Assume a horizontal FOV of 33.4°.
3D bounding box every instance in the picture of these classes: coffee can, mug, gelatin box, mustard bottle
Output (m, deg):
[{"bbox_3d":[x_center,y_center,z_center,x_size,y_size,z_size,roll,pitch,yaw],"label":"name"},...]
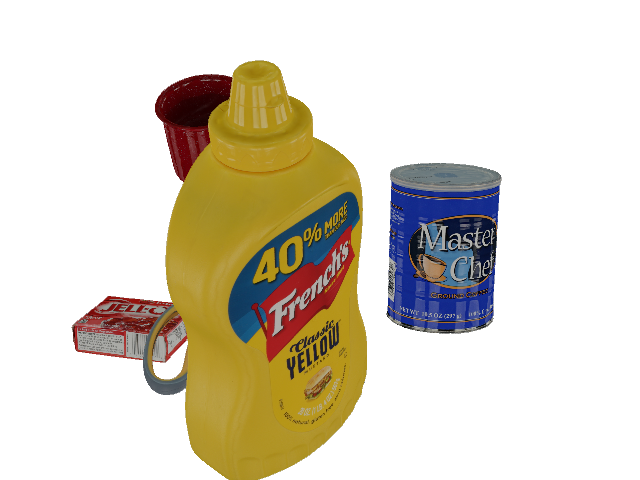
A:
[{"bbox_3d":[0.115,0.005,1.006,0.103,0.140,0.103,1,15,0],"label":"coffee can"},{"bbox_3d":[-0.105,-0.113,1.063,0.093,0.081,0.117,19,48,25],"label":"mug"},{"bbox_3d":[-0.165,0.077,0.954,0.089,0.030,0.073,6,19,14],"label":"gelatin box"},{"bbox_3d":[-0.021,0.011,0.459,0.058,0.192,0.096,30,48,35],"label":"mustard bottle"}]

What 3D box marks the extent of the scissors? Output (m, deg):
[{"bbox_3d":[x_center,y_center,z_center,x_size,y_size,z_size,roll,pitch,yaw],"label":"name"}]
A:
[{"bbox_3d":[-0.053,0.027,0.738,0.096,0.201,0.016,21,-35,10],"label":"scissors"}]
